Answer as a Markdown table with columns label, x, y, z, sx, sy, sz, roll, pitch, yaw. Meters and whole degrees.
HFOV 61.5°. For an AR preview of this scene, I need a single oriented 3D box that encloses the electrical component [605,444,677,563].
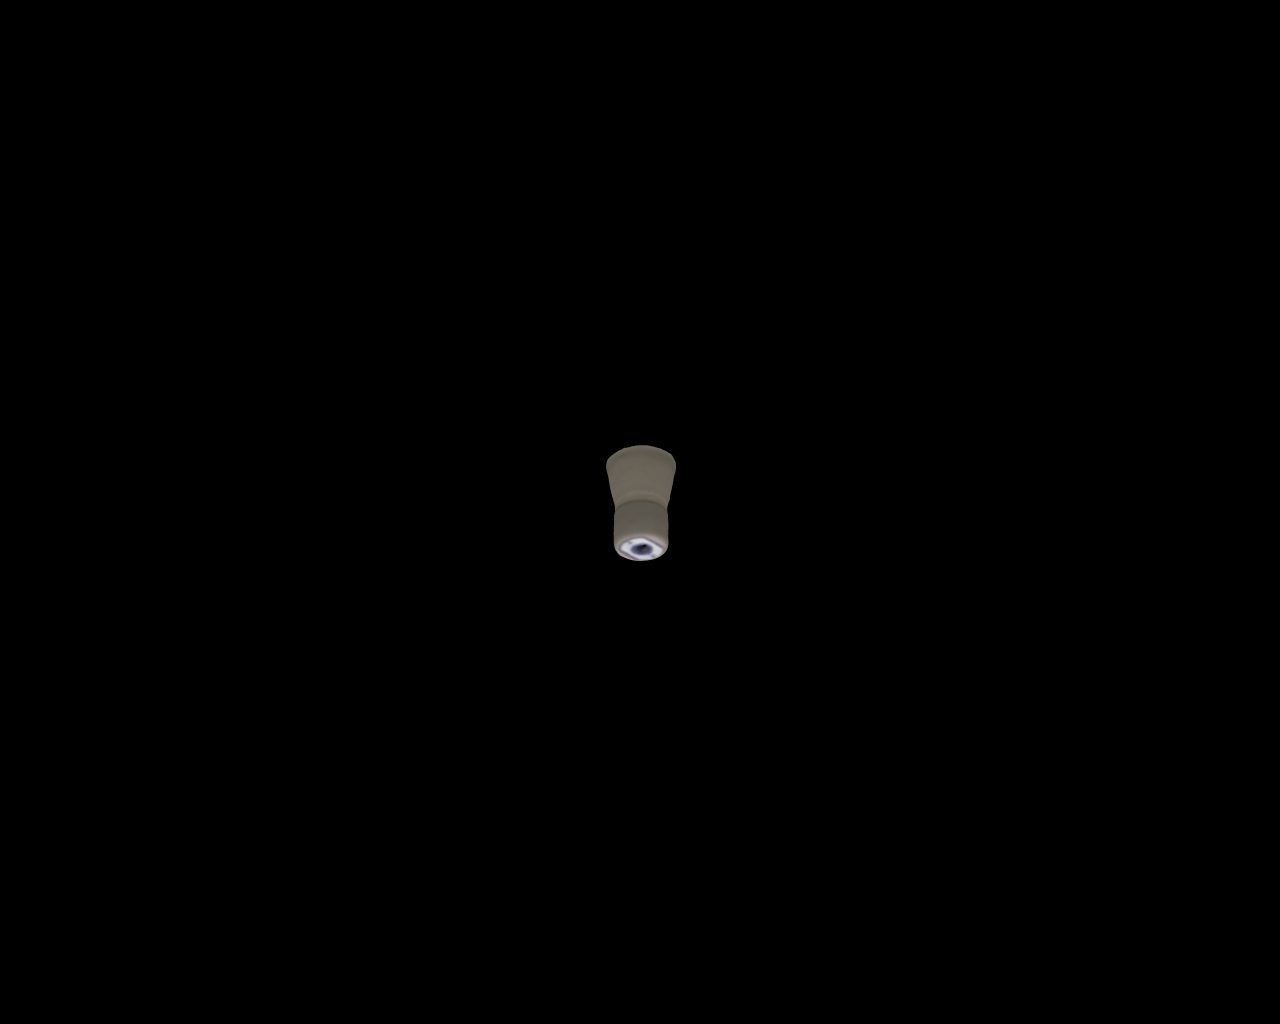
| label | x | y | z | sx | sy | sz | roll | pitch | yaw |
| --- | --- | --- | --- | --- | --- | --- | --- | --- | --- |
| electrical component | 0.001 | -0.003 | 0.650 | 0.044 | 0.065 | 0.044 | 0 | -33 | 0 |
